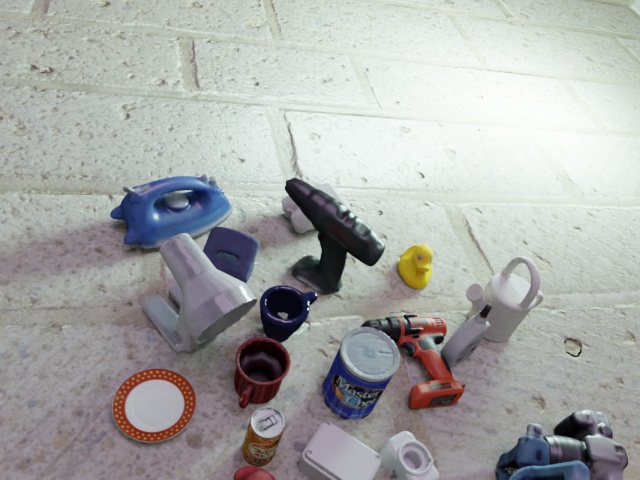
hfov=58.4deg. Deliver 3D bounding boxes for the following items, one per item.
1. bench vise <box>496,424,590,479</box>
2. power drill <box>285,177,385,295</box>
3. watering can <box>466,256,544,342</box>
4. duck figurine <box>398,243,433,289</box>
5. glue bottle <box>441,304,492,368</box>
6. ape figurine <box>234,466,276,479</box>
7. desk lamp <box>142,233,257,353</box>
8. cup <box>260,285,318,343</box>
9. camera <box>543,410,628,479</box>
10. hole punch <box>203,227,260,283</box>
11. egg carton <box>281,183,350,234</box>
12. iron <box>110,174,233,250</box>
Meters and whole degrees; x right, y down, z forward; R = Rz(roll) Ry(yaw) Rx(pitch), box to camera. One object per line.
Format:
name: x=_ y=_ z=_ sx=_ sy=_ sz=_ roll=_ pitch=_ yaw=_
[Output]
bench vise: x=0.338 y=0.370 z=0.885 sx=0.122 sy=0.220 sz=0.207 roll=5 pitch=46 yaw=-13
power drill: x=0.010 y=0.004 z=1.143 sx=0.229 sy=0.208 sz=0.076 roll=30 pitch=46 yaw=12
watering can: x=0.380 y=0.116 z=1.163 sx=0.173 sy=0.194 sz=0.100 roll=-18 pitch=55 yaw=-31
duck figurine: x=0.219 y=0.044 z=1.259 sx=0.077 sy=0.086 sz=0.104 roll=9 pitch=45 yaw=-9
glue bottle: x=0.288 y=0.176 z=1.091 sx=0.078 sy=0.173 sz=0.037 roll=-18 pitch=55 yaw=-31
ape figurine: x=-0.093 y=0.367 z=0.843 sx=0.076 sy=0.092 sz=0.077 roll=3 pitch=46 yaw=-14
desk lamp: x=-0.213 y=0.102 z=0.973 sx=0.118 sy=0.213 sz=0.202 roll=-29 pitch=61 yaw=-37
cup: x=-0.062 y=0.142 z=1.068 sx=0.118 sy=0.095 sz=0.091 roll=-19 pitch=55 yaw=-32
camera: x=0.453 y=0.367 z=1.010 sx=0.137 sy=0.101 sz=0.143 roll=12 pitch=45 yaw=-6
hole punch: x=-0.179 y=0.040 z=1.131 sx=0.108 sy=0.091 sz=0.101 roll=17 pitch=44 yaw=-1
egg carton: x=-0.008 y=-0.071 z=1.310 sx=0.151 sy=0.069 sz=0.107 roll=-16 pitch=54 yaw=-30
iron: x=-0.289 y=-0.081 z=1.178 sx=0.259 sy=0.141 sz=0.118 roll=-19 pitch=55 yaw=-31
